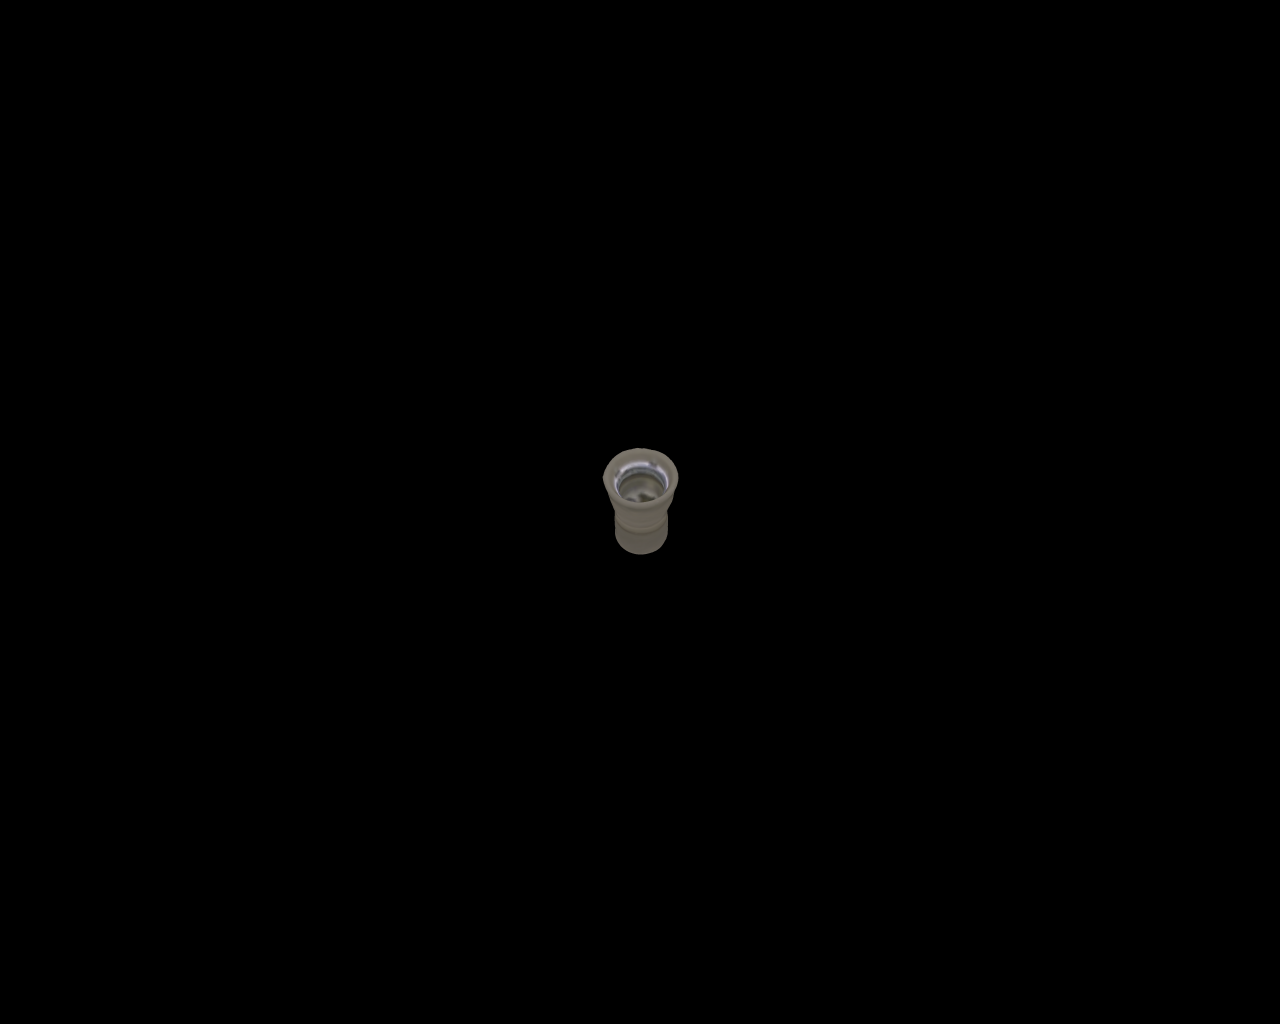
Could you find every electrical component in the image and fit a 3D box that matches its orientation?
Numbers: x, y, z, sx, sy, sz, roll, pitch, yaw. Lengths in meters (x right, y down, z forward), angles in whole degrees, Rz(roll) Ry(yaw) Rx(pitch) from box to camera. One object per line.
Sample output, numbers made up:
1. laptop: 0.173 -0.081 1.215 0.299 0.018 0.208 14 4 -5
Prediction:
1. electrical component: 0.001 -0.003 0.650 0.044 0.044 0.065 0 -36 0
